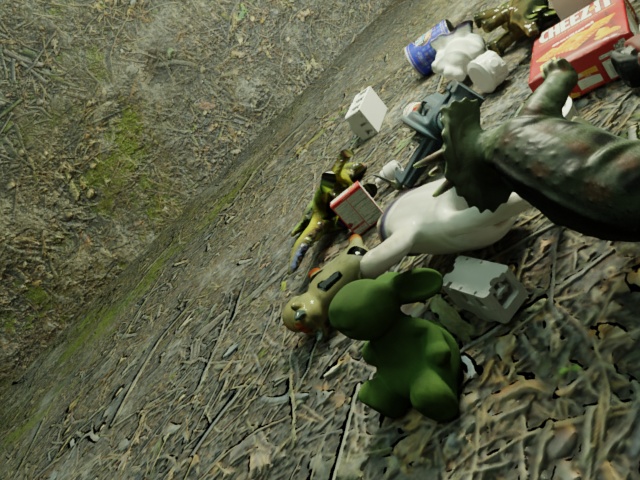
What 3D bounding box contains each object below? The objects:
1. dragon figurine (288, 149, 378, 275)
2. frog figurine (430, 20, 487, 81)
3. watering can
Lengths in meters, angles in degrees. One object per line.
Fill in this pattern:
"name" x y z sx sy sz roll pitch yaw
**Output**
"dragon figurine" 0.004 -0.060 1.184 0.417 0.122 0.239 -52 6 -27
"frog figurine" 0.346 -0.442 1.273 0.137 0.120 0.163 -10 59 10
"watering can" 0.153 -0.023 0.698 0.350 0.104 0.223 -20 4 -26
